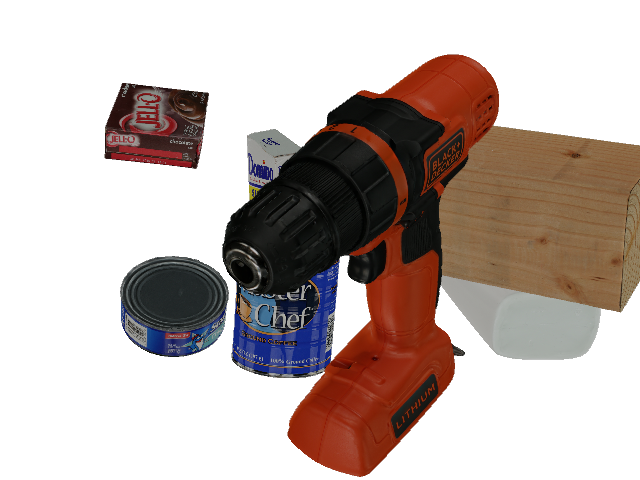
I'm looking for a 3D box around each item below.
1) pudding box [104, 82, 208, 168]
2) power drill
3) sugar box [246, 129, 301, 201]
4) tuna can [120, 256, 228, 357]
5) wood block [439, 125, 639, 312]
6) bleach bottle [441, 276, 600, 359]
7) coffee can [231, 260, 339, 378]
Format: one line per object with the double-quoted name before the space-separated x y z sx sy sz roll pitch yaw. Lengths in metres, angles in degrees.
"pudding box" -0.159 -0.114 1.047 0.090 0.039 0.113 7 28 -5
"power drill" 0.022 0.022 0.510 0.057 0.188 0.184 25 43 27
"sugar box" -0.051 -0.033 1.259 0.048 0.176 0.093 -14 26 -21
"tuna can" -0.118 0.053 0.857 0.086 0.034 0.086 5 40 -5
"wood block" 0.130 -0.026 0.775 0.206 0.090 0.090 11 30 28
"bleach bottle" 0.161 0.028 1.010 0.102 0.068 0.251 1 21 -14
"coffee can" -0.034 0.053 1.063 0.103 0.140 0.103 4 15 -1
